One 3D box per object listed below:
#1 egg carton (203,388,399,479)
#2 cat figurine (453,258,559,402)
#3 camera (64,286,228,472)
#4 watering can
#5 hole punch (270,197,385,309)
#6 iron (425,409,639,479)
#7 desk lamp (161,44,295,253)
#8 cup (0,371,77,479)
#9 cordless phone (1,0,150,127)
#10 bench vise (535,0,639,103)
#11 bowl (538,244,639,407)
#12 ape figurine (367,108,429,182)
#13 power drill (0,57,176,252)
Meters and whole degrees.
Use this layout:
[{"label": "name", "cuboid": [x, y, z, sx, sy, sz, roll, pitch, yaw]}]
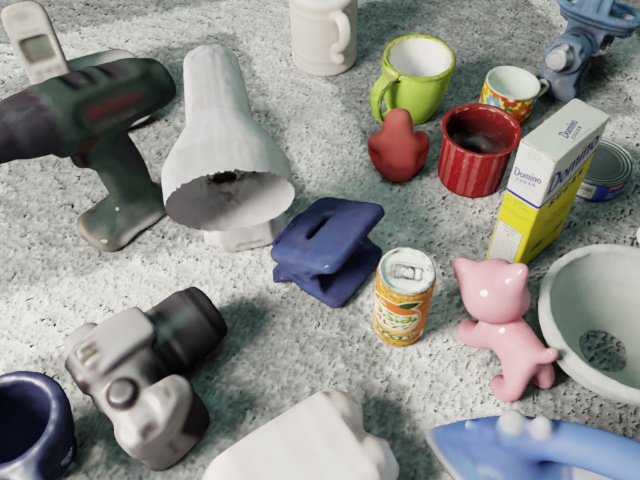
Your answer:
[{"label": "egg carton", "cuboid": [-0.014, 0.198, 0.479, 0.150, 0.069, 0.107, -29, 57, -19]}, {"label": "cat figurine", "cuboid": [0.177, 0.072, 0.541, 0.067, 0.118, 0.127, -22, 55, -14]}, {"label": "camera", "cuboid": [-0.148, 0.109, 0.530, 0.137, 0.101, 0.142, -37, 60, -24]}, {"label": "watering can", "cuboid": [0.000, -0.346, 0.815, 0.101, 0.194, 0.172, -39, 61, -25]}, {"label": "hole punch", "cuboid": [0.006, 0.002, 0.614, 0.101, 0.091, 0.109, 29, 59, 21]}, {"label": "iron", "cuboid": [0.211, 0.183, 0.441, 0.257, 0.141, 0.119, 19, 56, 15]}, {"label": "desk lamp", "cuboid": [-0.096, -0.077, 0.600, 0.118, 0.214, 0.203, -10, 53, -6]}, {"label": "cup", "cuboid": [-0.239, 0.179, 0.482, 0.092, 0.095, 0.117, -31, 58, -20]}, {"label": "cordless phone", "cuboid": [-0.305, -0.222, 0.733, 0.148, 0.185, 0.094, -25, 56, -17]}, {"label": "bench vise", "cuboid": [0.374, -0.303, 0.758, 0.121, 0.220, 0.207, 16, 55, 13]}, {"label": "bowl", "cuboid": [0.287, 0.090, 0.552, 0.167, 0.075, 0.167, 0, 53, 1]}, {"label": "ape figurine", "cuboid": [0.097, -0.124, 0.708, 0.077, 0.092, 0.076, 9, 53, 8]}, {"label": "power drill", "cuboid": [-0.244, -0.086, 0.613, 0.075, 0.208, 0.230, 32, 60, 23]}]
